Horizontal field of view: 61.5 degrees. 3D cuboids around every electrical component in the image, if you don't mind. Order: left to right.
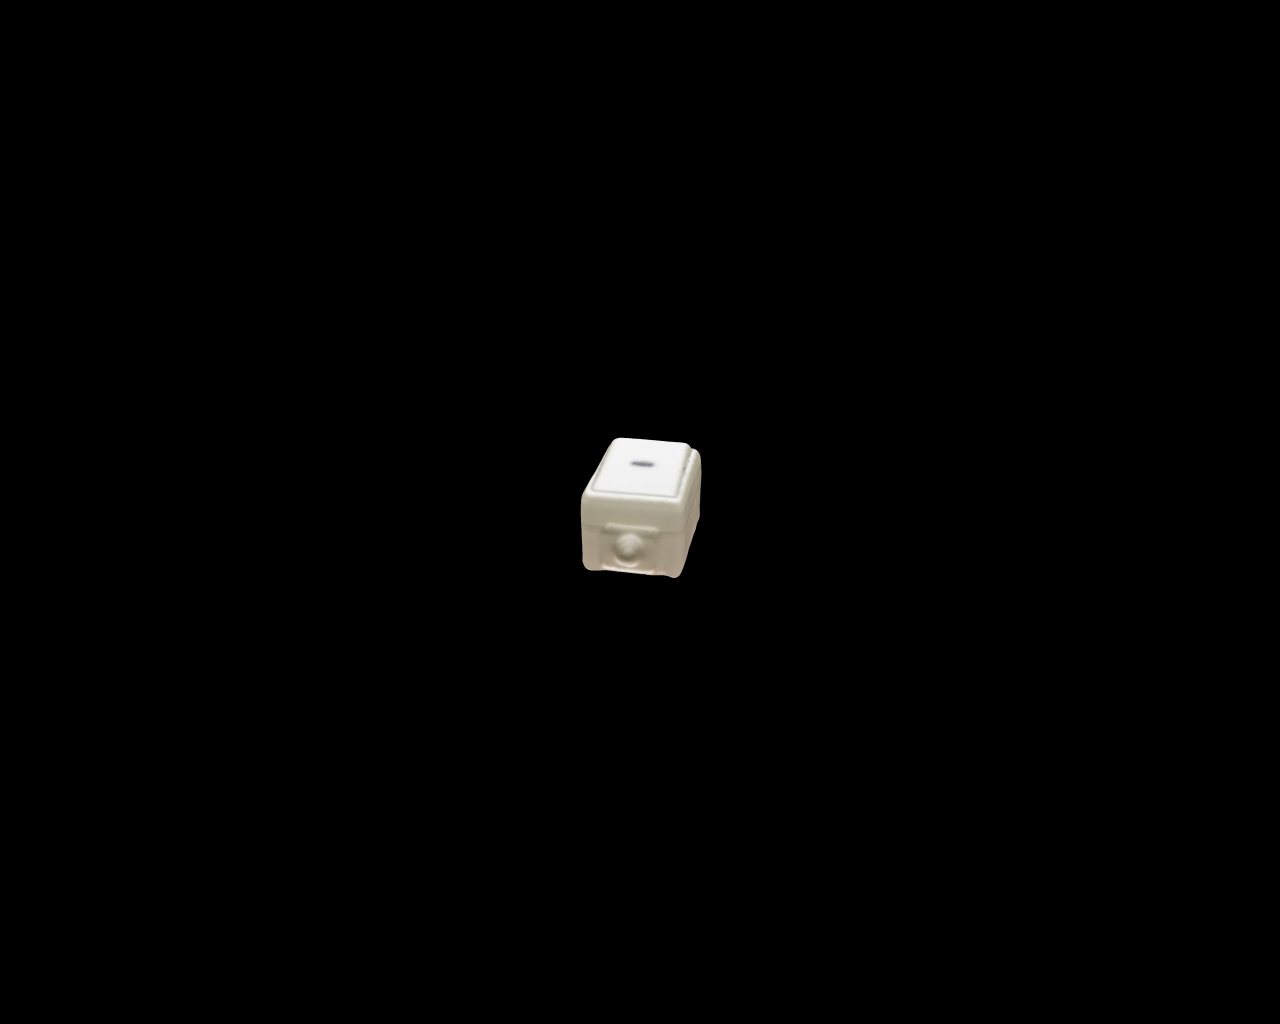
[{"bbox_3d":[0.001,-0.003,0.650,0.062,0.061,0.096,5,29,10],"label":"electrical component"}]
